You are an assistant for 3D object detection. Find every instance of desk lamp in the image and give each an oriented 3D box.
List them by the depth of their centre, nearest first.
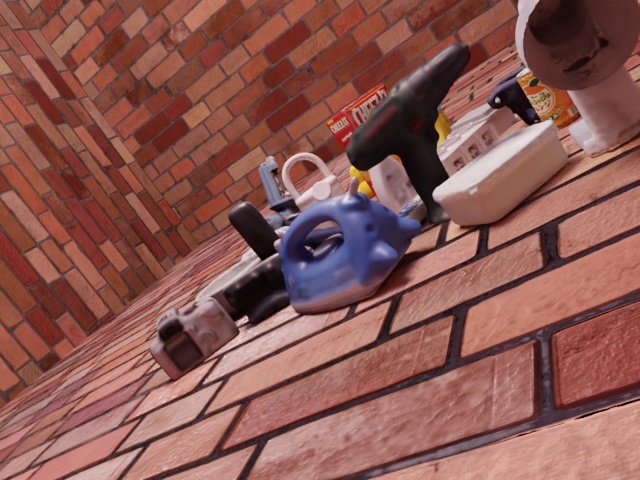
[{"bbox_3d":[0.307,-0.211,0.675,0.117,0.213,0.203,-31,11,21],"label":"desk lamp"}]

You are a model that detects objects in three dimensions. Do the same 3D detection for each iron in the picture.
[{"bbox_3d":[0.008,0.013,0.808,0.257,0.141,0.119,-26,13,42],"label":"iron"}]

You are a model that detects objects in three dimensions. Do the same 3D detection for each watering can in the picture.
[{"bbox_3d":[0.002,-0.090,1.162,0.101,0.194,0.172,-39,11,-24],"label":"watering can"}]

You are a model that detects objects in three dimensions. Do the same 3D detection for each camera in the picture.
[{"bbox_3d":[-0.234,0.159,1.032,0.143,0.101,0.136,-36,10,-8],"label":"camera"}]

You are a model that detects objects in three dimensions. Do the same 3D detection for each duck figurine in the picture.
[{"bbox_3d":[0.105,-0.148,1.413,0.077,0.086,0.104,-32,10,16],"label":"duck figurine"}]

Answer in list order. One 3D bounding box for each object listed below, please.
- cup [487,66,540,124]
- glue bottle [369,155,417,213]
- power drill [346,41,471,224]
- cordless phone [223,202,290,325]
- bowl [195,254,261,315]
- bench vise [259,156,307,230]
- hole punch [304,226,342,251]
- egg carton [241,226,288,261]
[{"bbox_3d":[0.363,-0.250,1.027,0.118,0.095,0.091,-37,10,-11],"label":"cup"},{"bbox_3d":[0.114,-0.129,1.039,0.078,0.173,0.037,-40,11,-26],"label":"glue bottle"},{"bbox_3d":[0.160,-0.139,0.832,0.229,0.208,0.076,-29,12,30],"label":"power drill"},{"bbox_3d":[-0.118,0.036,0.986,0.147,0.185,0.094,-33,10,9],"label":"cordless phone"},{"bbox_3d":[-0.164,0.100,1.155,0.167,0.075,0.167,-34,10,7],"label":"bowl"},{"bbox_3d":[-0.102,-0.102,1.484,0.121,0.220,0.208,-28,12,35],"label":"bench vise"},{"bbox_3d":[0.009,0.004,0.997,0.101,0.091,0.108,-38,11,-18],"label":"hole punch"},{"bbox_3d":[-0.113,0.030,1.335,0.107,0.069,0.150,-23,16,50],"label":"egg carton"}]
